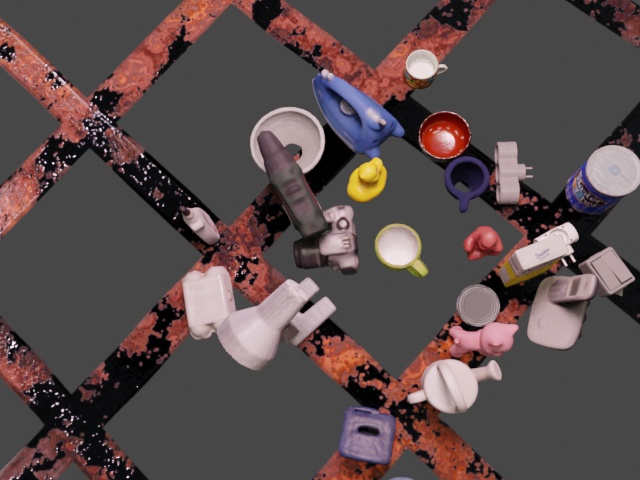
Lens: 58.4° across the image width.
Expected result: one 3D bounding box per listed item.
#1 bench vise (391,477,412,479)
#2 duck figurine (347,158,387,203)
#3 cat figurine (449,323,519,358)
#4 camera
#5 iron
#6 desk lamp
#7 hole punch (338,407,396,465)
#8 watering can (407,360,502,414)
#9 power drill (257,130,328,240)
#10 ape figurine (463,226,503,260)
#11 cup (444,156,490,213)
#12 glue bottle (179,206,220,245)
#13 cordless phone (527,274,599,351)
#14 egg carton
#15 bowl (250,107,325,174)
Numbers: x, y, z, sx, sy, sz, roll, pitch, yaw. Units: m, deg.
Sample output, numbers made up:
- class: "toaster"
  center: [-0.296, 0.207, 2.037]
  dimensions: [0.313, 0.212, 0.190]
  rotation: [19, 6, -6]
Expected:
- class: "bench vise"
  center: [0.187, 0.486, 1.025]
  dimensions: [0.207, 0.220, 0.121]
  rotation: [-12, 76, 4]
- class: "duck figurine"
  center: [0.101, -0.134, 1.242]
  dimensions: [0.077, 0.086, 0.104]
  rotation: [39, 84, 13]
- class: "cat figurine"
  center: [0.322, 0.197, 1.127]
  dimensions: [0.127, 0.118, 0.067]
  rotation: [-4, 77, 6]
- class: "camera"
  center: [0.011, 0.004, 1.213]
  dimensions: [0.136, 0.101, 0.143]
  rotation: [-8, 77, 5]
- class: "iron"
  center: [0.063, -0.300, 1.255]
  dimensions: [0.119, 0.141, 0.258]
  rotation: [-44, 77, -4]
- class: "desk lamp"
  center: [-0.083, 0.155, 1.132]
  dimensions: [0.203, 0.213, 0.118]
  rotation: [-42, 76, -4]
- class: "hole punch"
  center: [0.092, 0.382, 1.125]
  dimensions: [0.108, 0.091, 0.101]
  rotation: [8, 78, 8]
- class: "watering can"
  center: [0.251, 0.271, 1.079]
  dimensions: [0.173, 0.194, 0.101]
  rotation: [-41, 76, -4]
- class: "power drill"
  center: [-0.053, -0.097, 1.188]
  dimensions: [0.075, 0.208, 0.229]
  rotation: [-29, 76, 0]
- class: "ape figurine"
  center: [0.341, 0.004, 1.182]
  dimensions: [0.077, 0.092, 0.076]
  rotation: [24, 81, 11]
- class: "cup"
  center: [0.304, -0.106, 1.209]
  dimensions: [0.091, 0.095, 0.118]
  rotation: [6, 78, 8]
- class: "glue bottle"
  center: [-0.263, -0.042, 1.217]
  dimensions: [0.037, 0.173, 0.078]
  rotation: [-34, 76, -2]
- class: "cordless phone"
  center: [0.469, 0.134, 1.090]
  dimensions: [0.094, 0.185, 0.148]
  rotation: [14, 79, 10]
- class: "egg carton"
  center: [-0.236, 0.134, 1.228]
  dimensions: [0.107, 0.069, 0.150]
  rotation: [-14, 76, 3]
- class: "bowl"
  center: [-0.067, -0.207, 1.283]
  dimensions: [0.167, 0.075, 0.167]
  rotation: [-1, 77, 6]
